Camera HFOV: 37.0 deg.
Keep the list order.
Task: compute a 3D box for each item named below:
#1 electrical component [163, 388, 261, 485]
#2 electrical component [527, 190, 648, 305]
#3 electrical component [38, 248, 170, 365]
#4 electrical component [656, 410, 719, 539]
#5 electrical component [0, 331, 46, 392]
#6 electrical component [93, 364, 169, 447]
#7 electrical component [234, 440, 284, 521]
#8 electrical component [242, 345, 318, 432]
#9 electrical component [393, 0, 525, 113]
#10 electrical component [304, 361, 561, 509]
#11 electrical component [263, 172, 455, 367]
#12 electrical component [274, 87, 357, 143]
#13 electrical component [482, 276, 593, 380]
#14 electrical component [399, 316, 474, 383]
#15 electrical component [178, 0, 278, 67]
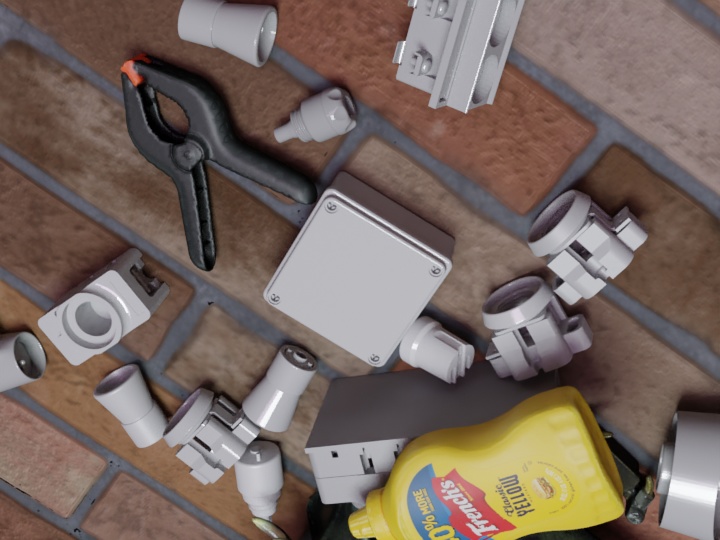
[{"bbox_3d":[-0.128,0.136,0.906,0.057,0.058,0.078,40,115,-11],"label":"electrical component"},{"bbox_3d":[0.160,-0.021,0.781,0.057,0.058,0.078,40,115,-11],"label":"electrical component"},{"bbox_3d":[-0.210,0.032,0.875,0.089,0.055,0.050,-32,104,22],"label":"electrical component"},{"bbox_3d":[0.261,0.156,0.821,0.064,0.099,0.099,9,115,13],"label":"electrical component"},{"bbox_3d":[-0.322,0.069,0.919,0.077,0.043,0.079,-18,109,18],"label":"electrical component"},{"bbox_3d":[-0.192,0.119,0.919,0.044,0.044,0.065,-22,112,19],"label":"electrical component"},{"bbox_3d":[-0.086,0.184,0.928,0.040,0.040,0.078,0,114,11],"label":"electrical component"},{"bbox_3d":[-0.063,0.095,0.884,0.044,0.044,0.065,30,111,-3],"label":"electrical component"},{"bbox_3d":[0.071,-0.176,0.724,0.063,0.079,0.121,27,118,22],"label":"electrical component"},{"bbox_3d":[0.063,0.126,0.838,0.186,0.105,0.060,-8,112,14],"label":"electrical component"},{"bbox_3d":[0.000,0.000,0.821,0.109,0.056,0.108,31,115,-4],"label":"electrical component"},{"bbox_3d":[-0.035,-0.110,0.791,0.061,0.035,0.035,-20,109,21],"label":"electrical component"},{"bbox_3d":[0.128,0.042,0.815,0.078,0.058,0.057,-23,109,26],"label":"electrical component"},{"bbox_3d":[0.060,0.063,0.837,0.046,0.040,0.040,29,121,33],"label":"electrical component"},{"bbox_3d":[-0.097,-0.175,0.771,0.065,0.044,0.044,17,116,8],"label":"electrical component"}]
